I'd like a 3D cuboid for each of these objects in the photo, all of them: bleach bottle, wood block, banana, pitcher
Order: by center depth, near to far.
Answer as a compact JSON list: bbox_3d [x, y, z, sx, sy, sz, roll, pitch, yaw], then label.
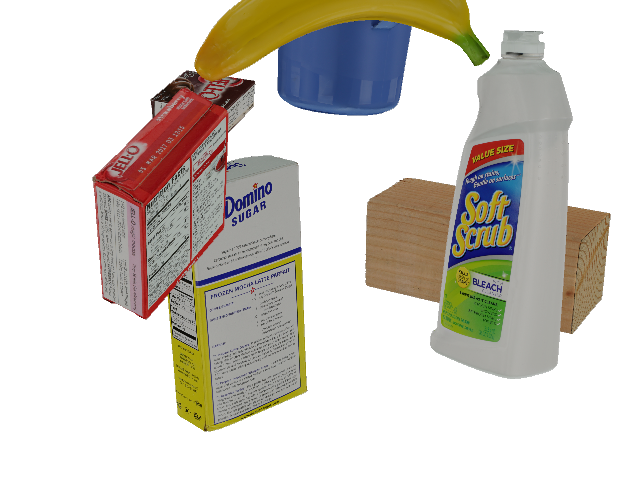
[{"bbox_3d":[0.015,-0.138,0.650,0.197,0.069,0.037,-7,-15,-21],"label":"banana"},{"bbox_3d":[0.138,-0.030,0.800,0.067,0.251,0.103,-8,15,-36],"label":"bleach bottle"},{"bbox_3d":[0.031,-0.230,0.889,0.145,0.243,0.149,8,18,11],"label":"pitcher"},{"bbox_3d":[0.153,0.009,1.001,0.206,0.090,0.090,12,24,29],"label":"wood block"}]

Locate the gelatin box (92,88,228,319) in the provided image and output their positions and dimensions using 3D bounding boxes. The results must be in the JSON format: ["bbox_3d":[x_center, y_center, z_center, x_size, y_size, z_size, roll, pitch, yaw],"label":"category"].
[{"bbox_3d":[-0.076,-0.017,0.513,0.030,0.089,0.073,25,51,14],"label":"gelatin box"}]

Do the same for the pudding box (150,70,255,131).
[{"bbox_3d":[-0.136,-0.161,1.249,0.090,0.039,0.113,9,31,13],"label":"pudding box"}]

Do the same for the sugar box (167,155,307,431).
[{"bbox_3d":[-0.058,0.035,0.737,0.093,0.176,0.048,-18,23,-38],"label":"sugar box"}]
